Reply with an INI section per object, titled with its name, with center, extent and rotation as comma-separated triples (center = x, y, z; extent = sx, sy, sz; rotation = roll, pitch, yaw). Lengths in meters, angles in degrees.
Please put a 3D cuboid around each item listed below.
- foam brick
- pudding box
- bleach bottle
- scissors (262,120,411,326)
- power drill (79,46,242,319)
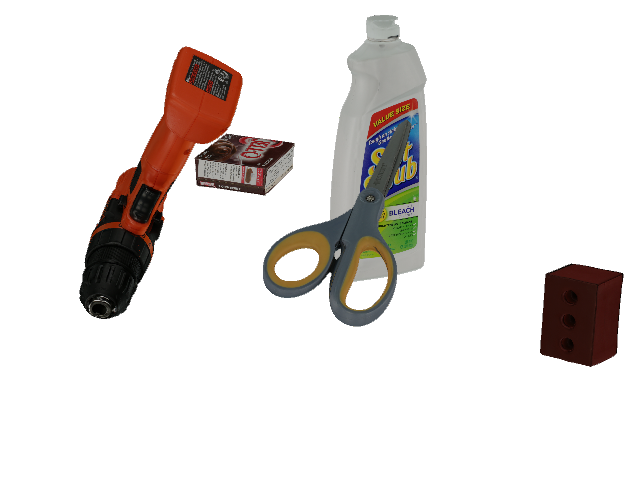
[foam brick]
center = 0.231, 0.065, 0.946
extent = 0.053, 0.078, 0.051
rotation = 12, 19, 39
[pudding box]
center = -0.089, -0.092, 1.272
extent = 0.090, 0.039, 0.113
rotation = 8, 24, 13
[bleach bottle]
center = 0.053, -0.090, 1.036
extent = 0.102, 0.251, 0.068
rotation = -9, 23, -17
[scissors]
center = 0.014, -0.021, 0.732
extent = 0.096, 0.016, 0.201
rotation = 2, 44, 3
[power drill]
center = -0.132, -0.048, 0.850
extent = 0.057, 0.188, 0.184
rotation = 26, 32, -16
